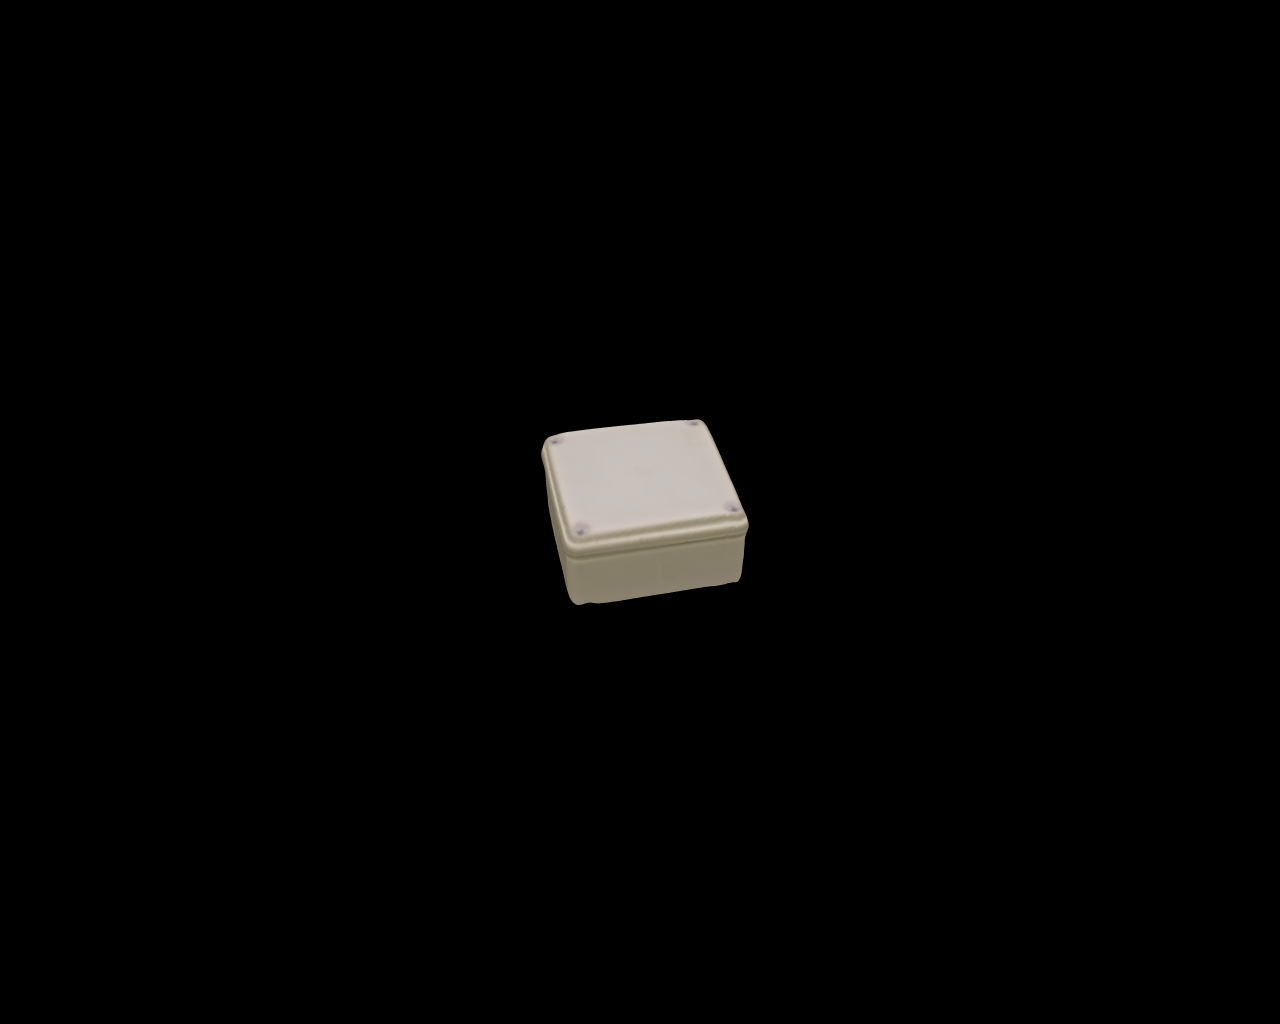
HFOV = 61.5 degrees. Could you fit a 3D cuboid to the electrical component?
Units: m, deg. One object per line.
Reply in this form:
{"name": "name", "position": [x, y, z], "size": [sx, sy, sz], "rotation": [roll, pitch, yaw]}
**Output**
{"name": "electrical component", "position": [0.001, -0.003, 0.650], "size": [0.109, 0.056, 0.109], "rotation": [-7, 39, -9]}
